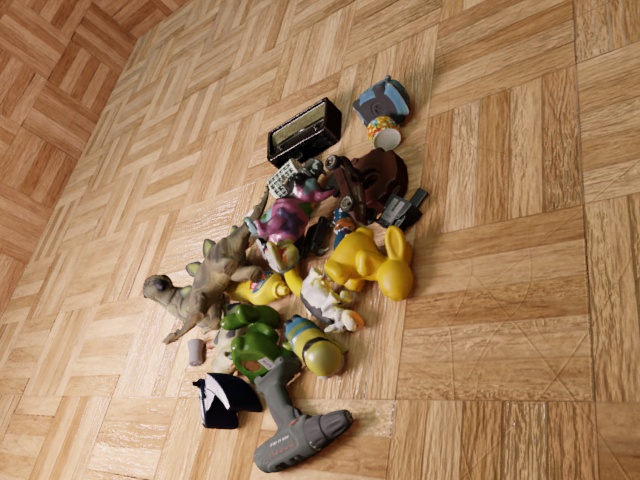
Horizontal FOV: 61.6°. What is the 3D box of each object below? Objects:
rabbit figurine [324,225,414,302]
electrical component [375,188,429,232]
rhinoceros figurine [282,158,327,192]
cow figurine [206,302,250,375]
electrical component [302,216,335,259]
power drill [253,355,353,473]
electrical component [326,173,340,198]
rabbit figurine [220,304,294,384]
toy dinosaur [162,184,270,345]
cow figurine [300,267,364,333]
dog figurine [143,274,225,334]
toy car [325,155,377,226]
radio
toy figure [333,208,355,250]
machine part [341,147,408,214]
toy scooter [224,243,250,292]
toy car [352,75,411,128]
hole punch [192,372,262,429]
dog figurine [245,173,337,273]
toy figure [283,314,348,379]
[{"bbox_3d":[0.123,0.055,1.091,0.173,0.121,0.162,33,79,38],"label":"rabbit figurine"},{"bbox_3d":[0.180,-0.066,1.152,0.119,0.047,0.075,-52,39,5],"label":"electrical component"},{"bbox_3d":[-0.045,-0.120,1.380,0.073,0.112,0.190,23,92,34],"label":"rhinoceros figurine"},{"bbox_3d":[-0.209,0.242,1.291,0.127,0.085,0.195,-17,49,43],"label":"cow figurine"},{"bbox_3d":[-0.003,-0.005,1.297,0.078,0.045,0.102,-31,37,57],"label":"electrical component"},{"bbox_3d":[-0.047,0.335,1.066,0.232,0.086,0.207,-43,47,17],"label":"power drill"},{"bbox_3d":[0.045,-0.150,1.371,0.063,0.021,0.094,11,71,49],"label":"electrical component"},{"bbox_3d":[-0.147,0.213,1.214,0.121,0.159,0.170,-41,24,30],"label":"rabbit figurine"},{"bbox_3d":[-0.239,0.059,1.330,0.471,0.105,0.199,-52,39,-9],"label":"toy dinosaur"},{"bbox_3d":[0.018,0.144,1.124,0.098,0.068,0.167,-54,49,19],"label":"cow figurine"},{"bbox_3d":[-0.358,0.159,1.415,0.172,0.190,0.121,-11,55,39],"label":"dog figurine"},{"bbox_3d":[0.071,-0.113,1.179,0.053,0.089,0.202,-40,43,23],"label":"toy car"},{"bbox_3d":[-0.048,-0.294,1.533,0.230,0.073,0.131,-25,46,31],"label":"radio"},{"bbox_3d":[0.056,-0.009,1.226,0.064,0.057,0.154,-33,42,35],"label":"toy figure"},{"bbox_3d":[0.122,-0.133,1.254,0.179,0.056,0.179,-25,48,30],"label":"machine part"},{"bbox_3d":[-0.240,0.049,1.472,0.135,0.075,0.184,-44,35,13],"label":"toy scooter"},{"bbox_3d":[0.165,-0.347,1.348,0.162,0.109,0.103,-14,30,53],"label":"toy car"},{"bbox_3d":[-0.198,0.340,1.170,0.092,0.142,0.116,-35,56,25],"label":"hole punch"},{"bbox_3d":[-0.051,-0.048,1.271,0.219,0.191,0.108,-31,11,-15],"label":"dog figurine"},{"bbox_3d":[-0.021,0.217,1.110,0.082,0.089,0.180,-58,40,7],"label":"toy figure"}]
